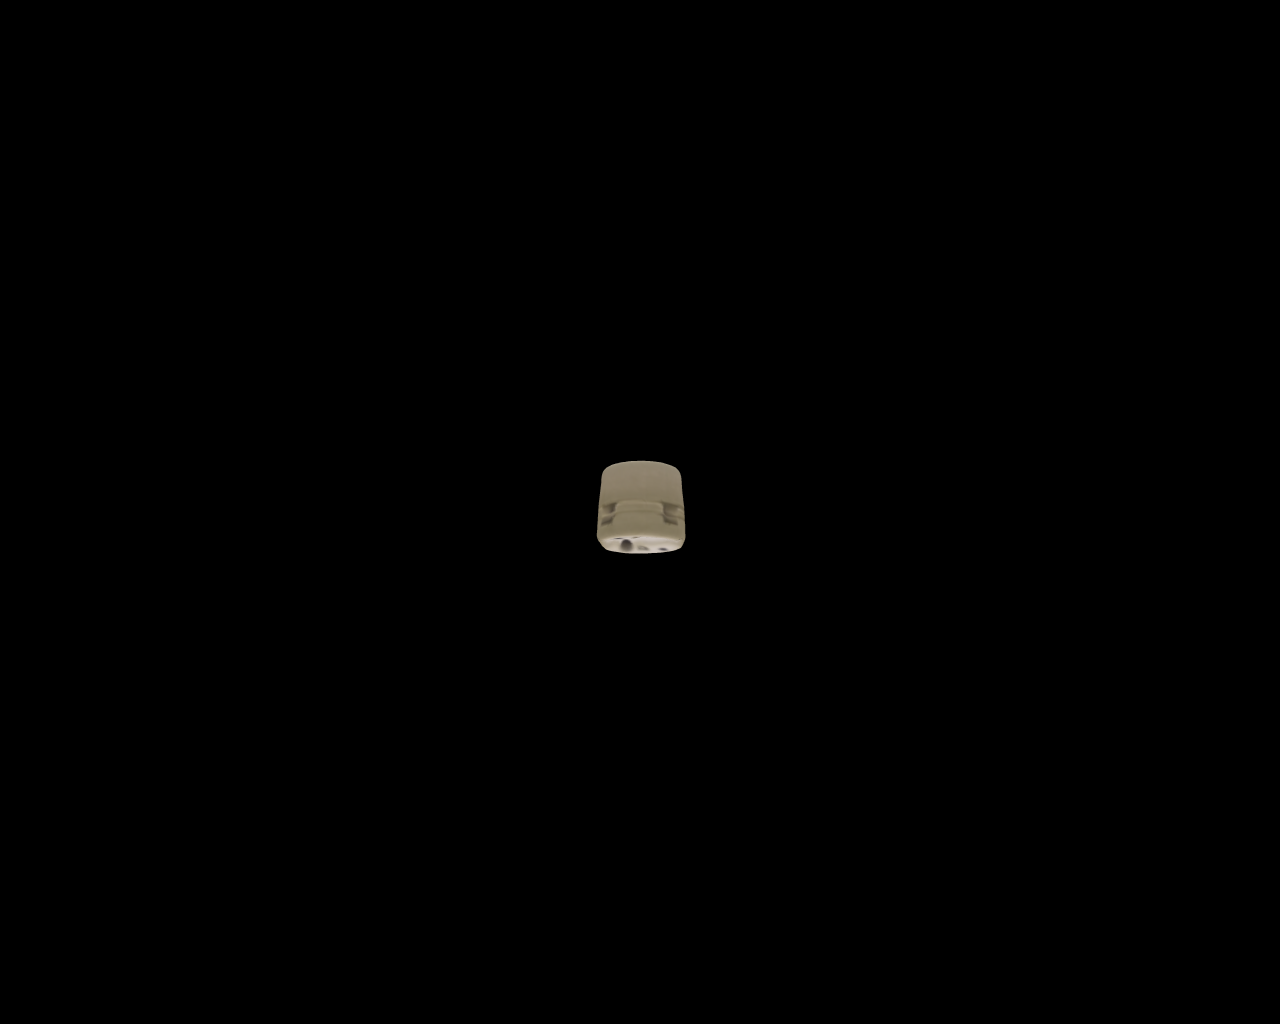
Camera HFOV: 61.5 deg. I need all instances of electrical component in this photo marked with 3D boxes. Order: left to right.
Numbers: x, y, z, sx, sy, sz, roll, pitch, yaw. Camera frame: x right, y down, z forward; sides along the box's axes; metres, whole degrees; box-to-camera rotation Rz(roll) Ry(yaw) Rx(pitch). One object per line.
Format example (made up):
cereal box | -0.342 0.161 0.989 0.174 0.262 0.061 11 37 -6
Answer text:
electrical component | 0.001 -0.003 0.650 0.055 0.047 0.055 0 -15 0
